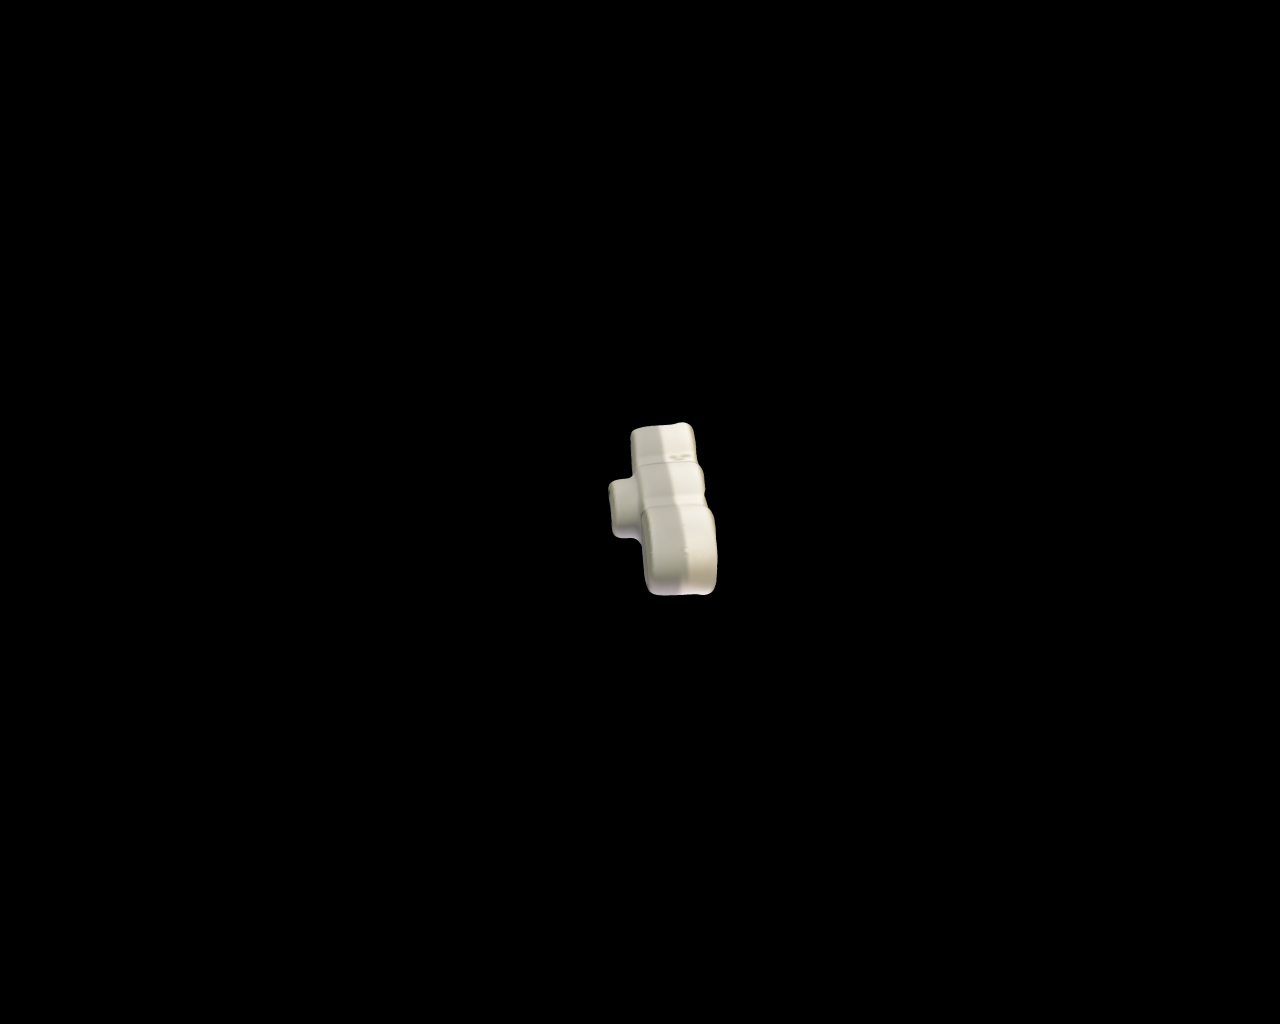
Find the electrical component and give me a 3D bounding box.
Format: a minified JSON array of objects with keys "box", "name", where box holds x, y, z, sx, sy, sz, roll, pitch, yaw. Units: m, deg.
[{"box":[0.001,-0.003,0.650,0.074,0.052,0.138,-3,37,-4],"name":"electrical component"}]
